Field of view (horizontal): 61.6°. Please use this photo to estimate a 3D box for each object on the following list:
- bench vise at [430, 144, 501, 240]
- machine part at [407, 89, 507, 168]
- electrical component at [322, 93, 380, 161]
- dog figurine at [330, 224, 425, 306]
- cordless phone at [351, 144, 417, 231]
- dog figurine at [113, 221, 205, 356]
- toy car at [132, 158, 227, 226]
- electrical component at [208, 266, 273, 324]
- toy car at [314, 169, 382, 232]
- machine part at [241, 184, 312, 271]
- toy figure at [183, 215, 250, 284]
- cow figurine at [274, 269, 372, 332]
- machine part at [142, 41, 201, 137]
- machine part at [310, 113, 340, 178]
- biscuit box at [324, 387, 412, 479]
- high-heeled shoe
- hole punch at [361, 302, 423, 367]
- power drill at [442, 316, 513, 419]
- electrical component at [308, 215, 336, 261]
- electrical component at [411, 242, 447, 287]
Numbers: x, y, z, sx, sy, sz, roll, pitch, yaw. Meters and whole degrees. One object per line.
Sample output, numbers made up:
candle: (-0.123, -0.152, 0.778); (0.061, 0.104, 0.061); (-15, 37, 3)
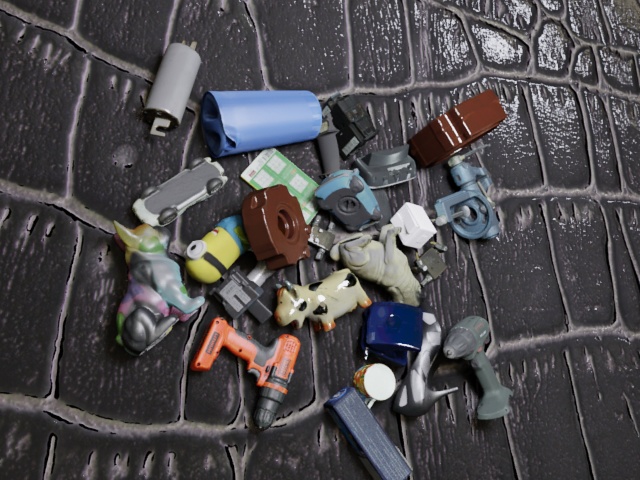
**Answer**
bench vise: (0.338, -0.093, 1.270); (0.240, 0.129, 0.223); (-21, 96, -42)
machine part: (0.326, -0.259, 1.281); (0.201, 0.201, 0.087); (-28, 87, -27)
electrical component: (0.059, -0.264, 1.224); (0.058, 0.115, 0.134); (-35, 90, -30)
dog figurine: (0.125, 0.077, 1.159); (0.172, 0.121, 0.190); (-15, 97, 8)
cordless phone: (0.166, -0.120, 1.253); (0.146, 0.089, 0.184); (-16, 91, -26)
dog figurine: (-0.324, 0.073, 0.969); (0.191, 0.108, 0.219); (-38, 85, -25)
toy car: (-0.276, -0.095, 1.069); (0.202, 0.056, 0.073); (-39, 84, -29)
electrical component: (-0.148, 0.116, 1.040); (0.075, 0.048, 0.119); (-40, 92, 9)
toy car: (0.068, -0.099, 1.179); (0.161, 0.109, 0.103); (42, 35, -32)
machine part: (-0.083, -0.027, 1.070); (0.179, 0.056, 0.179); (39, 43, -48)
toy figure: (-0.186, 0.010, 1.056); (0.180, 0.082, 0.089); (-38, 88, -30)
cow figurine: (-0.006, 0.120, 1.091); (0.195, 0.085, 0.127); (-26, 90, -24)
machine part: (-0.307, -0.318, 1.115); (0.079, 0.079, 0.243); (18, 68, -16)
machine part: (0.014, -0.208, 1.216); (0.039, 0.084, 0.138); (-10, 85, -50)
biscuit box: (0.092, 0.387, 1.057); (0.063, 0.059, 0.202); (-33, 88, -26)
high-heeled shoe: (0.203, 0.250, 1.159); (0.145, 0.086, 0.249); (-16, 56, 7)
hole punch: (0.152, 0.187, 1.115); (0.116, 0.092, 0.142); (23, 49, -13)
power drill: (0.331, 0.271, 1.143); (0.207, 0.086, 0.232); (62, 29, 0)
electrical component: (-0.002, -0.004, 1.165); (0.063, 0.021, 0.094); (26, 70, -12)
electrical component: (0.255, 0.051, 1.240); (0.102, 0.045, 0.078); (-32, 85, -27)
